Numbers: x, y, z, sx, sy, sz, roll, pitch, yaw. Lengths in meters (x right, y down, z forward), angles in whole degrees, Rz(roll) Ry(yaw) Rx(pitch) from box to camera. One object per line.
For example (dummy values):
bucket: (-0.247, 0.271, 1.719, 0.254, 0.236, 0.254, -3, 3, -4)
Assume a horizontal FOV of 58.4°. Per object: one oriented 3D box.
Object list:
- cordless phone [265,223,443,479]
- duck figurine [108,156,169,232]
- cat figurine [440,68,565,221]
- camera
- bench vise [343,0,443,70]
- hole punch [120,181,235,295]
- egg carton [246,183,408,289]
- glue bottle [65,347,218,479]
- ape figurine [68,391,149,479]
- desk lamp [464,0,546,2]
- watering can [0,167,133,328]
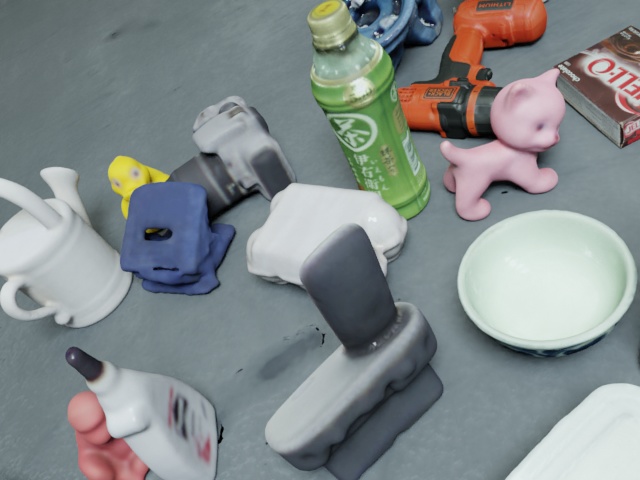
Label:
cordless phone: (0.005, 0.078, 0.402, 0.148, 0.186, 0.093, -45, 47, -14)
duck figurine: (-0.227, -0.069, 0.711, 0.077, 0.086, 0.104, -29, 45, 1)
cat figurine: (0.167, -0.094, 0.515, 0.127, 0.118, 0.067, -25, 46, 5)
camera: (-0.120, -0.094, 0.669, 0.137, 0.101, 0.142, -35, 46, -4)
bench vise: (0.058, -0.303, 0.676, 0.121, 0.220, 0.207, 1, 53, 27)
hole punch: (-0.160, -0.001, 0.617, 0.108, 0.091, 0.101, 0, 52, 26)
egg carton: (0.005, 0.002, 0.548, 0.149, 0.070, 0.107, 9, 57, 32)
glue bottle: (-0.134, 0.128, 0.436, 0.037, 0.174, 0.078, -23, 46, 7)
ape figurine: (-0.179, 0.160, 0.488, 0.078, 0.092, 0.076, -37, 46, -6)
desk lamp: (0.199, -0.362, 0.660, 0.117, 0.214, 0.203, -15, 47, 14)
watering can: (-0.300, -0.002, 0.614, 0.101, 0.195, 0.172, -26, 46, 4)
